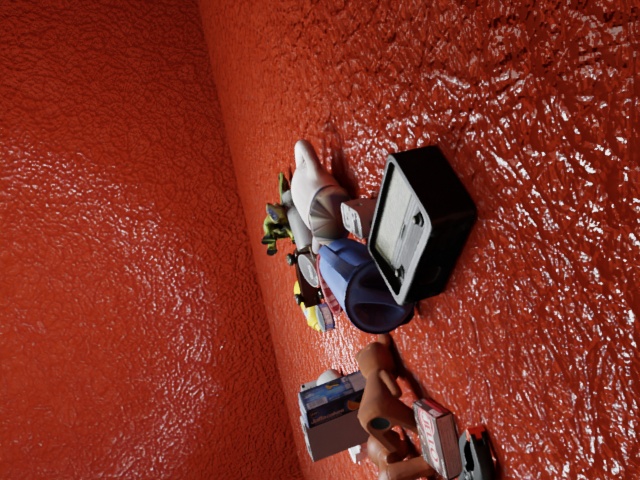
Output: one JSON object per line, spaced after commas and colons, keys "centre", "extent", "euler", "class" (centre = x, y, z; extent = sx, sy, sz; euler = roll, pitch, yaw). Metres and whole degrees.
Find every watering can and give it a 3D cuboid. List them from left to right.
{"centre": [0.004, -0.059, 1.179], "extent": [0.229, 0.104, 0.340], "euler": [-122, 17, -52], "class": "watering can"}

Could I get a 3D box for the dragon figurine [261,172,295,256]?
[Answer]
{"centre": [-0.121, -0.095, 1.568], "extent": [0.402, 0.122, 0.248], "euler": [83, 180, -62], "class": "dragon figurine"}
